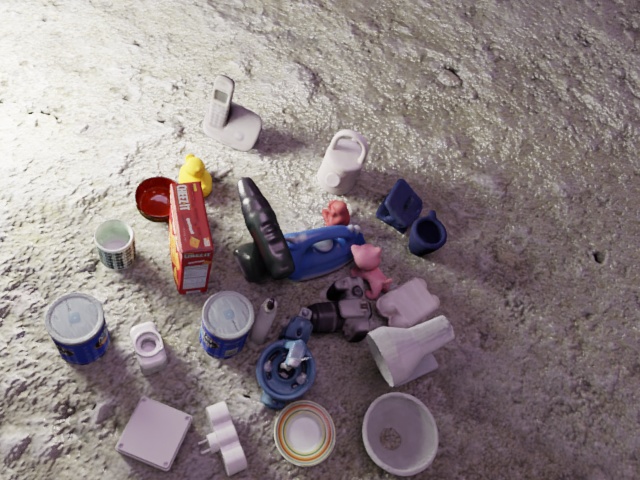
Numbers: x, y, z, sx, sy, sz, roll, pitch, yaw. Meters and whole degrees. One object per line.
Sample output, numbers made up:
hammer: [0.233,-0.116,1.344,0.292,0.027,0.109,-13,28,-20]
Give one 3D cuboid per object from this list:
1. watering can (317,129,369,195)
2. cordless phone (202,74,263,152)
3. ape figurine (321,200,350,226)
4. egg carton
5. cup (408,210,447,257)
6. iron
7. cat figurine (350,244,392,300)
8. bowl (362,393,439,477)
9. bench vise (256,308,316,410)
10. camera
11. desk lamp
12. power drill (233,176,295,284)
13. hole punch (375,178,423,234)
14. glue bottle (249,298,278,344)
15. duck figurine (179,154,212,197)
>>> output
watering can: [0.062,-0.198,1.437,0.101,0.194,0.173,9,60,-11]
cordless phone: [-0.212,-0.319,1.431,0.147,0.185,0.094,22,59,-3]
ape figurine: [0.043,-0.068,1.421,0.076,0.092,0.078,27,59,0]
egg carton: [0.210,0.157,1.359,0.151,0.069,0.107,-29,73,-27]
cup: [0.264,-0.011,1.450,0.092,0.095,0.118,18,59,-6]
iron: [0.012,0.005,1.344,0.259,0.141,0.118,-14,67,-22]
cat figurine: [0.124,0.063,1.358,0.067,0.117,0.127,-32,74,-27]
bowl: [0.159,0.412,1.204,0.168,0.074,0.167,7,61,-12]
bench vise: [-0.064,0.222,1.160,0.122,0.219,0.207,6,61,-12]
camera: [0.039,0.155,1.295,0.137,0.100,0.143,-2,63,-16]
desk lamp: [0.186,0.237,1.225,0.204,0.213,0.118,-18,68,-23]
power drill: [-0.135,0.001,1.266,0.076,0.208,0.229,-22,70,-25]
hole punch: [0.214,-0.089,1.481,0.101,0.091,0.109,32,59,3]
glue bottle: [-0.113,0.159,1.208,0.037,0.173,0.078,21,59,-3]
duck figurine: [-0.298,-0.159,1.379,0.078,0.086,0.104,-20,69,-24]
